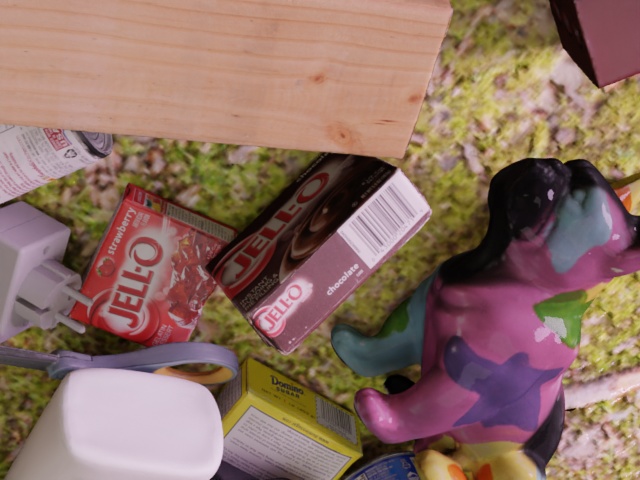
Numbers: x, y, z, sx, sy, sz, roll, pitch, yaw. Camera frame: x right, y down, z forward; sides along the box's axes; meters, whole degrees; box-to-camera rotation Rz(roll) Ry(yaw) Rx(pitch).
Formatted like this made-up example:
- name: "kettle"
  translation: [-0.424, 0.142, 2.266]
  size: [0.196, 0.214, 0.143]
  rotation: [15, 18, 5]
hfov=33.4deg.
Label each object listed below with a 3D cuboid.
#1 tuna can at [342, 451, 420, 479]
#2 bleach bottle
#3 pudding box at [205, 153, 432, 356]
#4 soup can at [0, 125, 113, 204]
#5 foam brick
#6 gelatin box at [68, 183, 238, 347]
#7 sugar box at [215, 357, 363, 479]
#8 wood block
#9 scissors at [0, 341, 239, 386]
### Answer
- name: "tuna can"
  translation: [0.047, 0.182, 0.713]
  size: [0.086, 0.034, 0.086]
  rotation: [-16, 134, -17]
- name: "bleach bottle"
  translation: [-0.156, 0.177, 0.678]
  size: [0.102, 0.068, 0.251]
  rotation: [13, 135, -25]
- name: "pudding box"
  translation: [-0.004, 0.001, 0.587]
  size: [0.113, 0.090, 0.039]
  rotation: [-42, 116, -5]
- name: "soup can"
  translation: [-0.173, -0.057, 0.576]
  size: [0.102, 0.068, 0.068]
  rotation: [-22, 116, 7]
- name: "foam brick"
  translation: [0.152, -0.122, 0.557]
  size: [0.051, 0.078, 0.053]
  rotation: [-21, 115, 8]
- name: "gelatin box"
  translation: [-0.100, 0.020, 0.641]
  size: [0.073, 0.030, 0.089]
  rotation: [24, 113, -15]
- name: "sugar box"
  translation: [-0.060, 0.168, 0.712]
  size: [0.093, 0.048, 0.176]
  rotation: [32, 114, -19]
- name: "wood block"
  translation: [-0.053, -0.108, 0.520]
  size: [0.205, 0.091, 0.090]
  rotation: [4, 131, -15]
- name: "scissors"
  translation: [-0.129, 0.068, 0.620]
  size: [0.096, 0.016, 0.201]
  rotation: [-28, 144, 28]
